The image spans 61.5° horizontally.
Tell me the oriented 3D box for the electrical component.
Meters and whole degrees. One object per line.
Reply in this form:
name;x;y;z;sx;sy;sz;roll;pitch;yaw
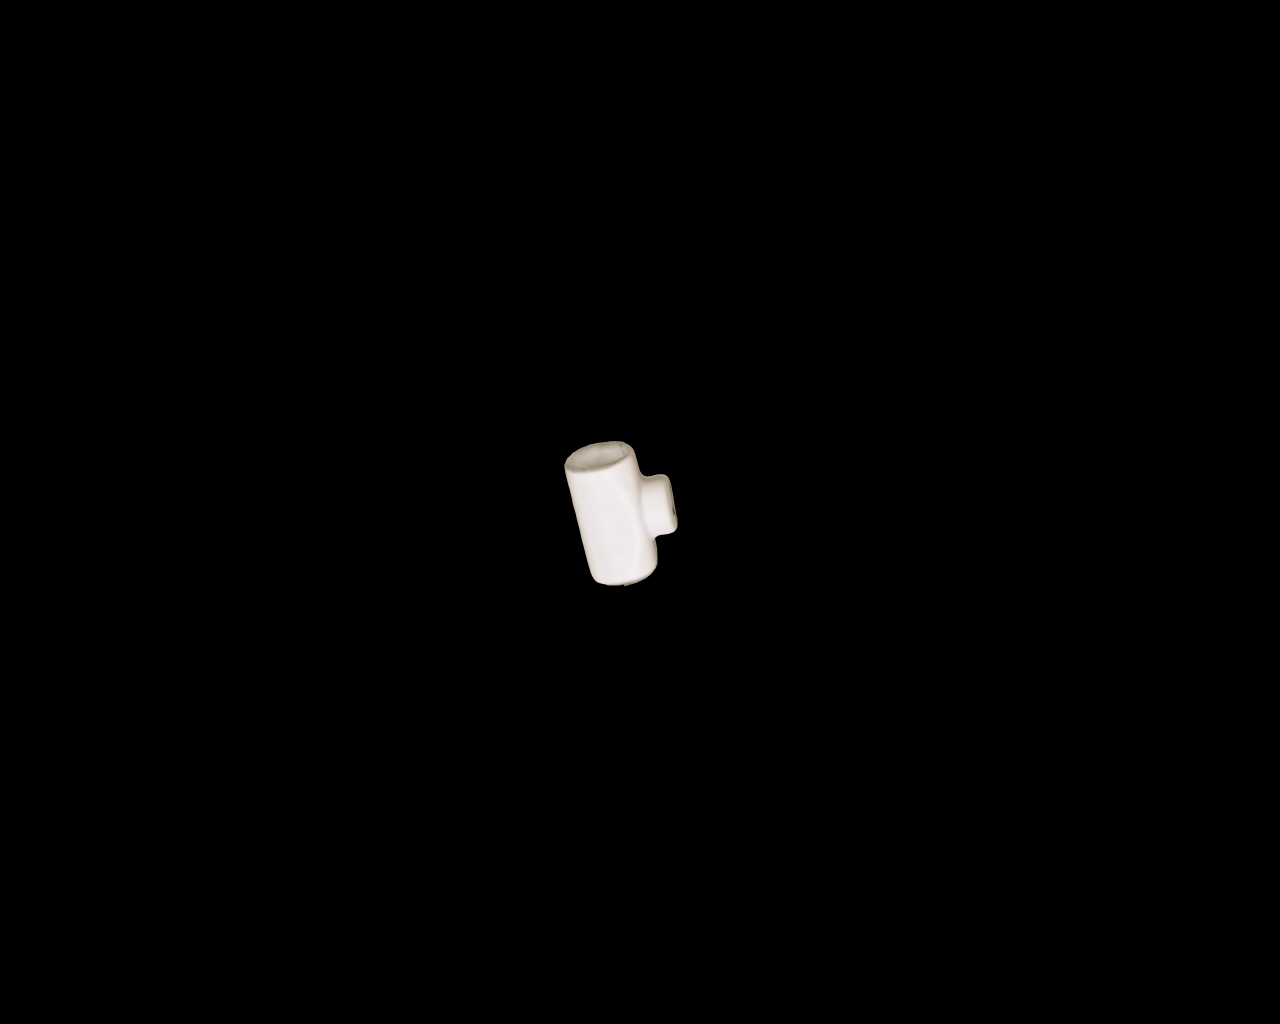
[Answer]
electrical component;0.001;-0.003;0.650;0.079;0.077;0.044;-11;24;5
